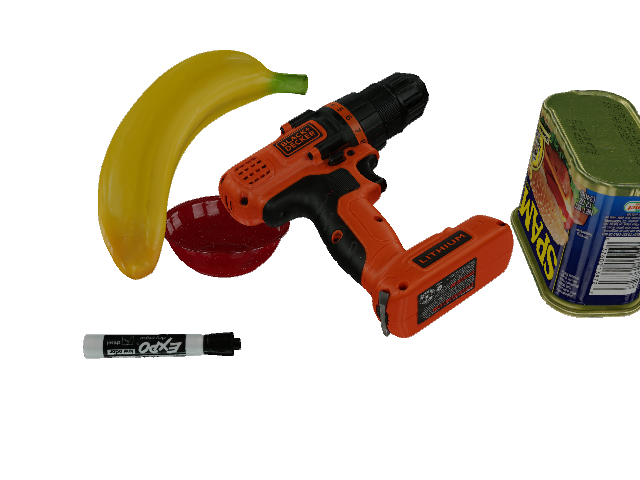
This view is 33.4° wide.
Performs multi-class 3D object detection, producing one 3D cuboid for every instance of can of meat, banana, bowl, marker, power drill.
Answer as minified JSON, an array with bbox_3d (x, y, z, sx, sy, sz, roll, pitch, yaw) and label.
[{"bbox_3d":[0.146,-0.022,0.582,0.057,0.084,0.102,0,38,-7],"label":"can of meat"},{"bbox_3d":[-0.075,-0.056,0.577,0.070,0.037,0.197,18,44,16],"label":"banana"},{"bbox_3d":[-0.119,0.001,1.325,0.162,0.055,0.162,1,27,-1],"label":"bowl"},{"bbox_3d":[-0.122,0.081,0.829,0.121,0.020,0.020,-1,0,1],"label":"marker"},{"bbox_3d":[0.047,-0.032,0.760,0.184,0.057,0.188,-34,54,-17],"label":"power drill"}]
